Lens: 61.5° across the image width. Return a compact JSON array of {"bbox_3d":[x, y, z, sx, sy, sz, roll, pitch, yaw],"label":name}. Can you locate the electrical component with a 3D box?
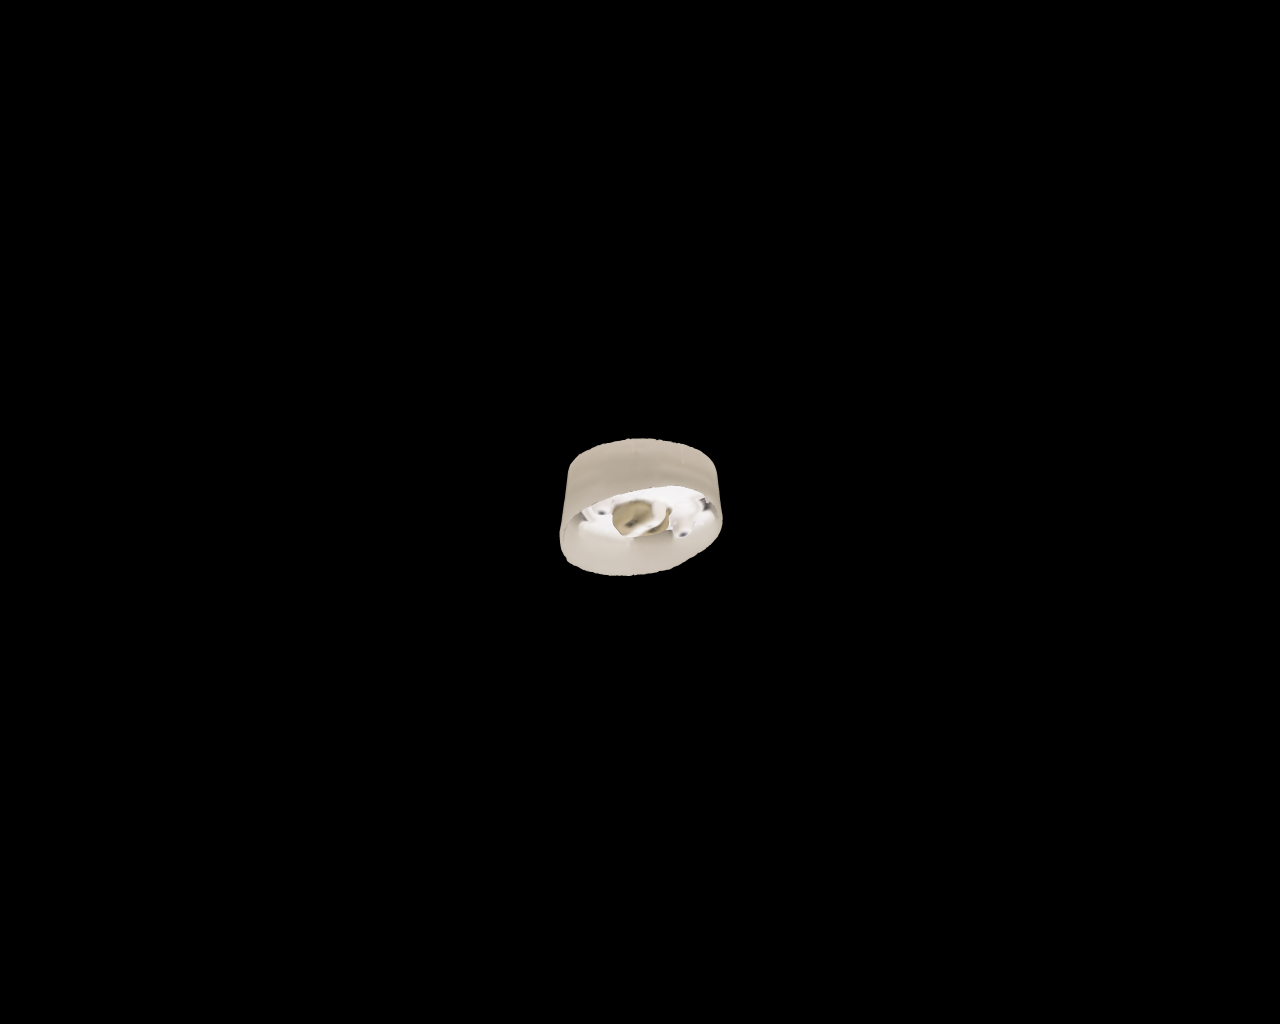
[{"bbox_3d":[0.001,-0.003,0.650,0.099,0.064,0.099,0,-22,0],"label":"electrical component"}]
